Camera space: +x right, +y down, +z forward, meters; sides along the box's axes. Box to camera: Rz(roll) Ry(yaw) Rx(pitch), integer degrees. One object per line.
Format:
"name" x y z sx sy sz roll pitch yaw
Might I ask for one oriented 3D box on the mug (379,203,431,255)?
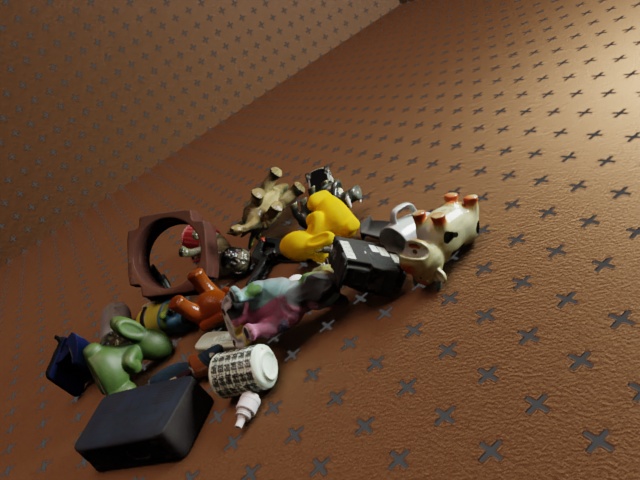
"mug" 0.175 -0.022 1.046 0.107 0.109 0.081 -30 18 -32

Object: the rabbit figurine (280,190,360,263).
"rabbit figurine" -0.002 -0.004 1.188 0.173 0.121 0.163 -29 41 -12

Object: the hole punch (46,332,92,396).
"hole punch" -0.541 0.277 1.225 0.092 0.142 0.116 -23 40 18

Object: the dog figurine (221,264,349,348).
"dog figurine" -0.061 0.119 1.011 0.219 0.108 0.191 -16 -15 -24

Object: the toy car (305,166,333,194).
"toy car" 0.004 -0.152 1.504 0.073 0.056 0.202 -21 28 5

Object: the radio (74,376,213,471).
"radio" -0.317 0.329 0.960 0.230 0.073 0.131 -19 29 25

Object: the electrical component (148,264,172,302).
"electrical component" -0.414 0.123 1.372 0.048 0.119 0.075 -28 28 4

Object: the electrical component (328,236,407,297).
"electrical component" 0.089 0.049 0.986 0.134 0.058 0.115 12 25 -14

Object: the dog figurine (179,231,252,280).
"dog figurine" -0.242 0.036 1.399 0.191 0.121 0.172 -1 39 22

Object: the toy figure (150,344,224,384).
"toy figure" -0.254 0.253 1.047 0.154 0.057 0.064 -26 37 -3

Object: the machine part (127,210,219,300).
"machine part" -0.349 0.037 1.284 0.201 0.201 0.087 -8 -10 9

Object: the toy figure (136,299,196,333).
"toy figure" -0.359 0.183 1.256 0.180 0.082 0.089 -6 37 36

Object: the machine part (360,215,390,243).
"machine part" 0.135 -0.015 1.144 0.084 0.039 0.139 -44 30 -16

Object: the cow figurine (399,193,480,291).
"cow figurine" 0.212 0.005 0.959 0.195 0.127 0.086 -30 22 -34

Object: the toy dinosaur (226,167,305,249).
"toy dinosaur" -0.142 -0.093 1.428 0.198 0.105 0.471 -46 2 29

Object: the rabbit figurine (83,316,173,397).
"rabbit figurine" -0.409 0.239 1.156 0.170 0.159 0.121 -28 11 -31

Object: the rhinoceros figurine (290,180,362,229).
"rhinoceros figurine" 0.016 -0.085 1.314 0.190 0.112 0.073 -29 -1 32

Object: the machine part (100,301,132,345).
"machine part" -0.509 0.221 1.342 0.079 0.079 0.243 -33 26 -6

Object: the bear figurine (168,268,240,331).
"bear figurine" -0.204 0.130 1.140 0.196 0.131 0.120 -12 39 44

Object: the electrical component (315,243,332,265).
"electrical component" 0.034 0.042 1.083 0.078 0.102 0.045 -16 62 -4
